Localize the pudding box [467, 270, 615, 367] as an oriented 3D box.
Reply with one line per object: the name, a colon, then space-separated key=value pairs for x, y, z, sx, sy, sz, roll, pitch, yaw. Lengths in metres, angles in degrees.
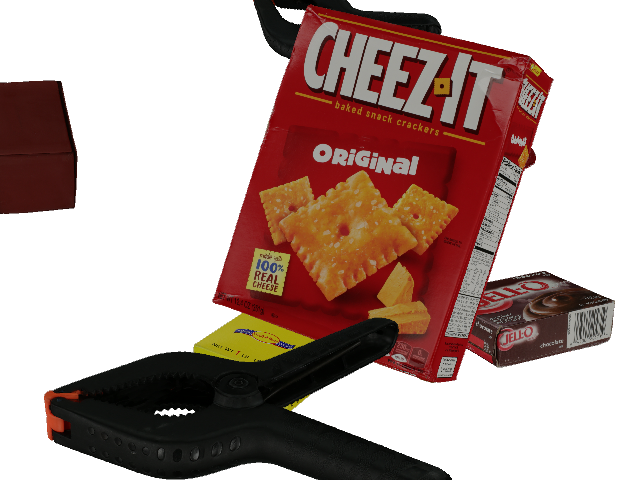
pudding box: x=0.160 y=0.060 z=0.844 sx=0.113 sy=0.039 sz=0.090 roll=-8 pitch=18 yaw=-25

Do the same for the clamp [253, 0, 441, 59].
clamp: x=0.017 y=-0.186 z=0.930 sx=0.120 sy=0.171 sz=0.039 roll=-41 pitch=-21 yaw=-19

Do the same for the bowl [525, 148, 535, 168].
bowl: x=0.158 y=-0.087 z=1.209 sx=0.162 sy=0.055 sz=0.162 roll=8 pitch=26 yaw=-4

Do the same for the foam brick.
foam brick: x=-0.195 y=-0.063 z=0.716 sx=0.051 sy=0.078 sz=0.053 roll=-6 pitch=-43 yaw=-19

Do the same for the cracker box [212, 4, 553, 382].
cracker box: x=0.039 y=-0.032 z=0.709 sx=0.164 sy=0.214 sz=0.072 roll=18 pitch=2 yaw=24

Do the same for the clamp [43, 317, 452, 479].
clamp: x=-0.039 y=0.087 z=0.580 sx=0.210 sy=0.036 sz=0.164 roll=2 pitch=25 yaw=-1

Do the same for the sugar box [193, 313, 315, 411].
sugar box: x=-0.022 y=0.084 z=0.925 sx=0.093 sy=0.048 sz=0.175 roll=17 pitch=30 yaw=26
